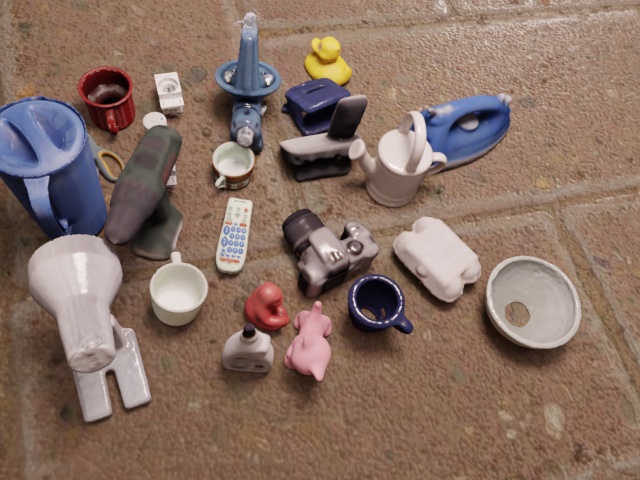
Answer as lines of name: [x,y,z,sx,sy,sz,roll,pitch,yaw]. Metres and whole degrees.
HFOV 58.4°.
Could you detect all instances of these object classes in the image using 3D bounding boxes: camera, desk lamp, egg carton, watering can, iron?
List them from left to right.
desk lamp: [-0.313,0.123,0.793,0.118,0.213,0.203,-17,67,-17]
camera: [0.009,0.003,0.970,0.143,0.101,0.136,-28,71,-21]
watering can: [0.140,-0.146,1.014,0.173,0.194,0.101,-19,68,-18]
egg carton: [0.204,0.033,1.004,0.107,0.069,0.150,-38,75,-24]
iron: [0.289,-0.234,1.113,0.259,0.141,0.118,-18,68,-17]

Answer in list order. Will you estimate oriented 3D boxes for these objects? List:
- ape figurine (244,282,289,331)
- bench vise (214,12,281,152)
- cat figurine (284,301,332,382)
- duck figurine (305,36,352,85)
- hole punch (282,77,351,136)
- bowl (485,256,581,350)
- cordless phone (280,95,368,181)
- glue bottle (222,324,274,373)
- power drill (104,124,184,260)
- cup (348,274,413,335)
ape figurine: [-0.082,0.100,0.912,0.076,0.092,0.078,6,63,-6]
bench vise: [-0.118,-0.275,1.023,0.122,0.220,0.207,-14,66,-15]
cat figurine: [-0.014,0.156,0.879,0.067,0.118,0.128,13,62,-2]
duck figurine: [0.021,-0.372,1.170,0.104,0.086,0.078,34,63,8]
hole punch: [-0.009,-0.272,1.112,0.109,0.091,0.101,-26,70,-20]
bowl: [0.353,0.116,0.984,0.167,0.075,0.167,4,63,-7]
cordless phone: [0.008,-0.195,1.023,0.148,0.185,0.094,-15,67,-16]
glue bottle: [-0.103,0.154,0.834,0.078,0.173,0.037,8,62,-5]
power drill: [-0.266,-0.054,0.893,0.075,0.208,0.229,11,62,-3]
cup: [0.094,0.121,0.928,0.117,0.095,0.092,38,64,10]
